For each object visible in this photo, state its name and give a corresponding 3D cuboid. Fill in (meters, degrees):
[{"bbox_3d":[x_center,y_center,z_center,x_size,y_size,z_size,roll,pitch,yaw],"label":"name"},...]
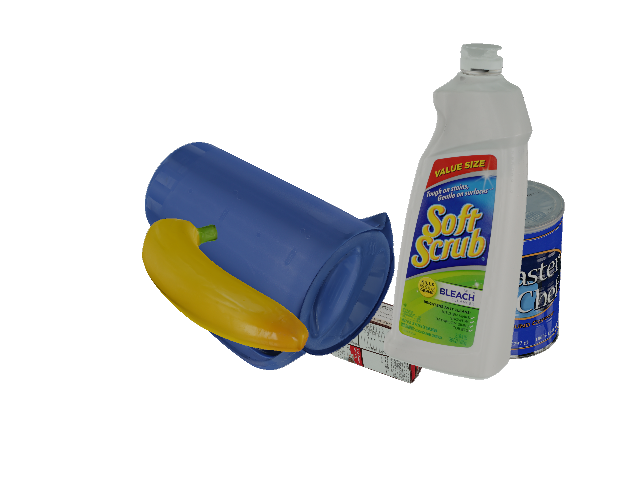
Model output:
[{"bbox_3d":[0.063,0.110,1.248,0.114,0.090,0.039,16,47,23],"label":"pudding box"},{"bbox_3d":[0.176,0.026,1.010,0.103,0.140,0.103,-4,29,2],"label":"coffee can"},{"bbox_3d":[0.107,-0.024,0.821,0.103,0.251,0.068,12,20,29],"label":"bleach bottle"},{"bbox_3d":[-0.072,0.021,0.680,0.069,0.037,0.198,-8,24,-20],"label":"banana"},{"bbox_3d":[-0.063,0.006,1.033,0.243,0.145,0.148,31,33,32],"label":"pitcher"}]
